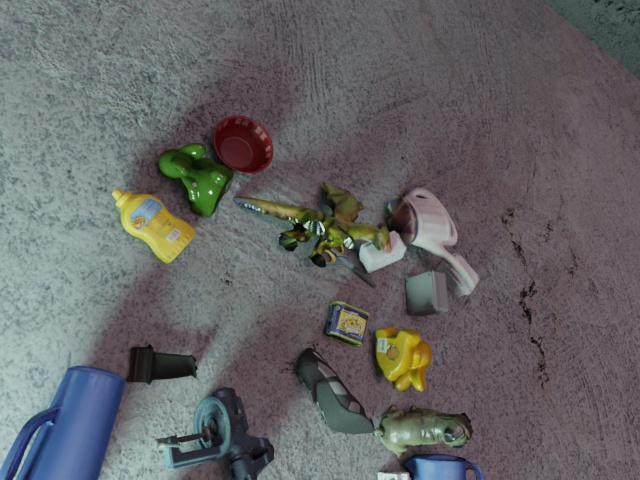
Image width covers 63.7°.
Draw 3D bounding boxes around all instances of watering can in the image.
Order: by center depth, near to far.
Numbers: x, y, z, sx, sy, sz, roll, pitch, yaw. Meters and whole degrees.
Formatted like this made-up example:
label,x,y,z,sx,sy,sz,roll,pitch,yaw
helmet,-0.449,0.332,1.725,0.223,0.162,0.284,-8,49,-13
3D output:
label,x,y,z,sx,sy,sz,roll,pitch,yaw
watering can,0.318,-0.017,1.489,0.224,0.102,0.355,4,53,-31

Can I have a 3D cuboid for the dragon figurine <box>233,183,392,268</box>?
label,x,y,z,sx,sy,sz,roll,pitch,yaw
dragon figurine,0.004,-0.067,1.333,0.411,0.119,0.248,30,39,5
